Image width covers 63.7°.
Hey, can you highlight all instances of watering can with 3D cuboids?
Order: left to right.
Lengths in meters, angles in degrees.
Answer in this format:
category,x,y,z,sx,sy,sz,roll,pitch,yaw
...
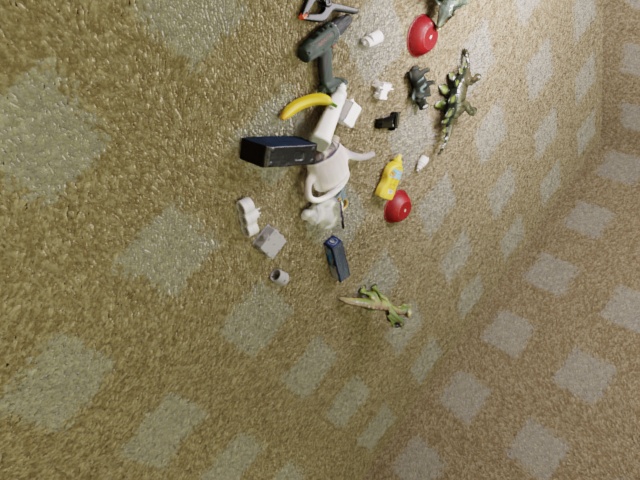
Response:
category,x,y,z,sx,sy,sz,roll,pitch,yaw
watering can,0.059,-0.283,1.849,0.352,0.105,0.219,-43,136,-22

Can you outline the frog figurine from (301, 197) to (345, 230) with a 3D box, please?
category,x,y,z,sx,sy,sz,roll,pitch,yaw
frog figurine,0.006,-0.097,1.925,0.159,0.126,0.134,-6,133,-5

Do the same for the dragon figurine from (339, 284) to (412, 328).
category,x,y,z,sx,sy,sz,roll,pitch,yaw
dragon figurine,0.281,0.315,2.331,0.411,0.246,0.120,-1,118,-49
